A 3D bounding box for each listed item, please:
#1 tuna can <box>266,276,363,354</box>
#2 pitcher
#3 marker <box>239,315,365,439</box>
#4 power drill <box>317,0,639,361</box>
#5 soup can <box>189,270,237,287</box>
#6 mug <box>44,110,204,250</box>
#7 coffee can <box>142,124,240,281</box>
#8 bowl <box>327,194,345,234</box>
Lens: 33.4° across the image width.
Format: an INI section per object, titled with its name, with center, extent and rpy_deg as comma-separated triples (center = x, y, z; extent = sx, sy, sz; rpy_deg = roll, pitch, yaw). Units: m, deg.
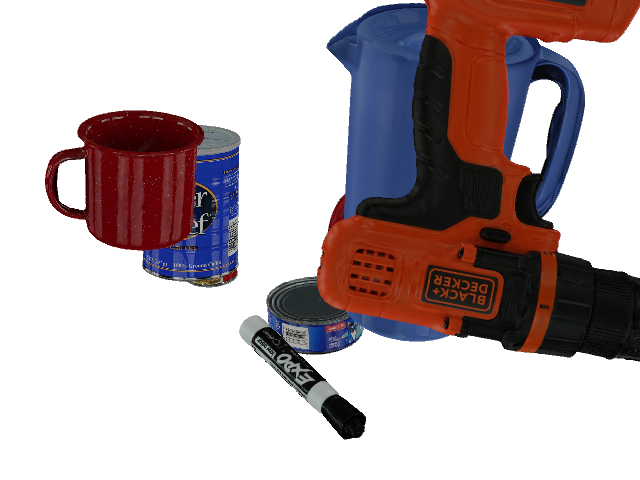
[tuna can]
center = -0.004, 0.066, 0.940
extent = 0.086, 0.034, 0.086
rpy_deg = -2, 25, 1
[pitcher]
center = 0.090, -0.047, 0.809
extent = 0.144, 0.243, 0.149
rpy_deg = -20, 38, -36
[marker]
center = -0.012, 0.084, 0.662
extent = 0.020, 0.020, 0.121
rpy_deg = 0, 27, -39
[power drill]
center = 0.102, -0.039, 0.515
extent = 0.184, 0.188, 0.057
rpy_deg = 10, 3, -3
[soup can]
center = -0.138, -0.003, 1.322
extent = 0.068, 0.102, 0.068
rpy_deg = 0, 26, 0
[mug]
center = -0.147, -0.043, 0.800
extent = 0.117, 0.081, 0.093
rpy_deg = -6, 28, -22
[coffee can]
center = -0.135, -0.041, 1.110
extent = 0.103, 0.140, 0.103
rpy_deg = 2, 19, -1
[bowl]
center = 0.084, 0.010, 1.225
extent = 0.161, 0.162, 0.055
rpy_deg = 0, -6, -43
